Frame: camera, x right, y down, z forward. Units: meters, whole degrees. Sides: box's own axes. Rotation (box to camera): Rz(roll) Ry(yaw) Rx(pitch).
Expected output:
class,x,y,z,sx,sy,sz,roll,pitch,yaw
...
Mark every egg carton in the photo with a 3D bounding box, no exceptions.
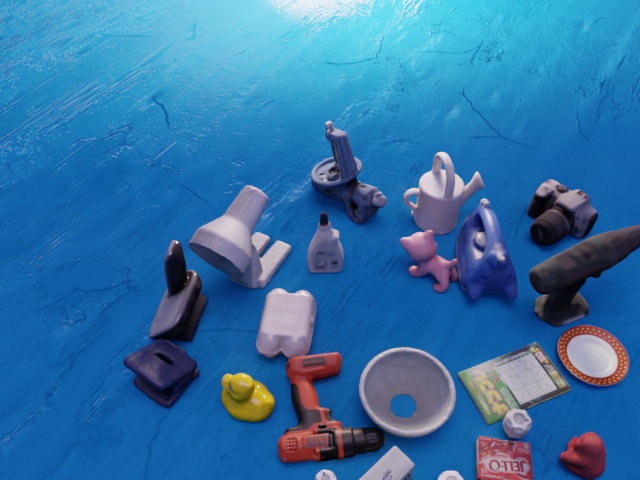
class,x,y,z,sx,sy,sz,roll,pitch,yaw
egg carton,-0.063,0.164,1.124,0.107,0.069,0.150,4,50,4

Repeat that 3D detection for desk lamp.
class,x,y,z,sx,sy,sz,roll,pitch,yaw
desk lamp,-0.159,0.005,1.166,0.117,0.214,0.203,22,53,19

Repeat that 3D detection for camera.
class,x,y,z,sx,sy,sz,roll,pitch,yaw
camera,0.527,-0.059,1.285,0.137,0.101,0.142,-31,56,-23

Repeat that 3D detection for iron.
class,x,y,z,sx,sy,sz,roll,pitch,yaw
iron,0.351,-0.002,1.212,0.118,0.141,0.258,-1,49,1

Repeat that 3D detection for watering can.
class,x,y,z,sx,sy,sz,roll,pitch,yaw
watering can,0.276,-0.114,1.274,0.173,0.194,0.100,-25,53,-19

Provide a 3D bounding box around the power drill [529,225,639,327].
class,x,y,z,sx,sy,sz,roll,pitch,yaw
power drill,0.499,0.072,1.102,0.230,0.208,0.075,-18,51,-14

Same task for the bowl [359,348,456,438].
class,x,y,z,sx,sy,sz,roll,pitch,yaw
bowl,0.152,0.281,1.017,0.167,0.075,0.167,0,49,1

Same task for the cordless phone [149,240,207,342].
class,x,y,z,sx,sy,sz,roll,pitch,yaw
cordless phone,-0.288,0.100,1.106,0.094,0.185,0.147,4,50,5

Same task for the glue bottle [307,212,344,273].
class,x,y,z,sx,sy,sz,roll,pitch,yaw
glue bottle,0.011,0.004,1.191,0.078,0.173,0.037,-1,49,1

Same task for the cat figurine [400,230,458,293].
class,x,y,z,sx,sy,sz,roll,pitch,yaw
cat figurine,0.231,0.033,1.200,0.127,0.118,0.067,30,56,24

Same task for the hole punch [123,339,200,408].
class,x,y,z,sx,sy,sz,roll,pitch,yaw
hole punch,-0.291,0.233,1.055,0.108,0.091,0.101,26,55,22

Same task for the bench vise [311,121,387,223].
class,x,y,z,sx,sy,sz,roll,pitch,yaw
bench vise,0.070,-0.160,1.300,0.207,0.220,0.122,20,53,17

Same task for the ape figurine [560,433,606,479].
class,x,y,z,sx,sy,sz,roll,pitch,yaw
ape figurine,0.440,0.348,0.944,0.078,0.092,0.076,-10,50,-8

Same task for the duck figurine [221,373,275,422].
class,x,y,z,sx,sy,sz,roll,pitch,yaw
duck figurine,-0.132,0.273,1.021,0.104,0.086,0.078,20,53,18
